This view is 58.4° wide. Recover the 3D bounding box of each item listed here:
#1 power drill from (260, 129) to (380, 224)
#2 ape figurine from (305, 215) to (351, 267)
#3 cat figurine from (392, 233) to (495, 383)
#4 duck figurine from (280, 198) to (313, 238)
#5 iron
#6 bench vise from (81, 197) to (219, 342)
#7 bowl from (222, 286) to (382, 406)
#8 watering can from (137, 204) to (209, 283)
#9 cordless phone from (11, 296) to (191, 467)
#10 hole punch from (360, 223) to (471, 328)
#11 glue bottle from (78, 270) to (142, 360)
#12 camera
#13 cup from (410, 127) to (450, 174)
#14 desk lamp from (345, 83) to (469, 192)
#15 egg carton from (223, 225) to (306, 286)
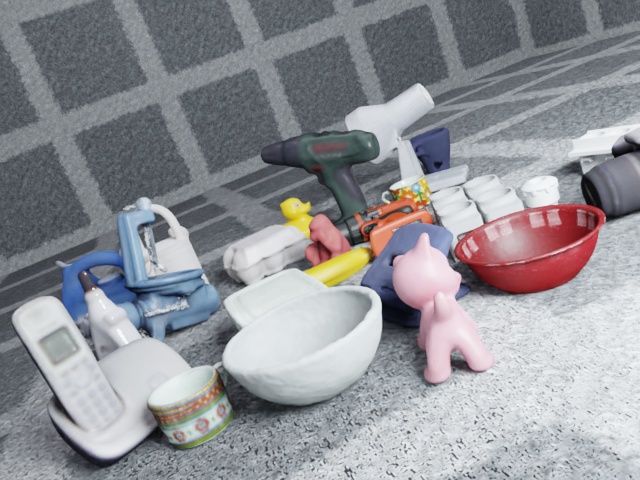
[{"bbox_3d":[0.017,-0.112,1.100,0.229,0.208,0.076,-16,16,21],"label":"power drill"},{"bbox_3d":[0.009,0.003,0.927,0.076,0.092,0.077,-27,16,-22],"label":"ape figurine"},{"bbox_3d":[0.108,0.054,0.547,0.067,0.118,0.128,-20,14,5],"label":"cat figurine"},{"bbox_3d":[-0.056,-0.045,1.207,0.104,0.086,0.077,-19,15,9],"label":"duck figurine"},{"bbox_3d":[-0.416,0.079,1.154,0.257,0.141,0.119,-16,15,20],"label":"iron"},{"bbox_3d":[-0.259,0.058,0.848,0.121,0.220,0.208,-14,16,27],"label":"bench vise"},{"bbox_3d":[-0.007,0.115,0.576,0.167,0.075,0.167,-20,14,6],"label":"bowl"},{"bbox_3d":[-0.283,0.026,1.052,0.101,0.194,0.172,-24,15,-10],"label":"watering can"},{"bbox_3d":[-0.231,0.129,0.618,0.093,0.185,0.148,-10,18,38],"label":"cordless phone"},{"bbox_3d":[0.104,0.039,0.664,0.101,0.091,0.108,-28,16,-24],"label":"hole punch"},{"bbox_3d":[-0.267,0.117,0.738,0.078,0.173,0.037,-12,17,33],"label":"glue bottle"},{"bbox_3d":[0.390,-0.089,0.704,0.136,0.101,0.143,-20,14,7],"label":"camera"},{"bbox_3d":[0.250,-0.192,1.291,0.118,0.095,0.091,-32,18,-36],"label":"cup"},{"bbox_3d":[0.177,-0.198,1.179,0.202,0.214,0.118,-16,16,21],"label":"desk lamp"},{"bbox_3d":[-0.101,0.024,1.053,0.150,0.069,0.107,-28,16,-25],"label":"egg carton"}]
